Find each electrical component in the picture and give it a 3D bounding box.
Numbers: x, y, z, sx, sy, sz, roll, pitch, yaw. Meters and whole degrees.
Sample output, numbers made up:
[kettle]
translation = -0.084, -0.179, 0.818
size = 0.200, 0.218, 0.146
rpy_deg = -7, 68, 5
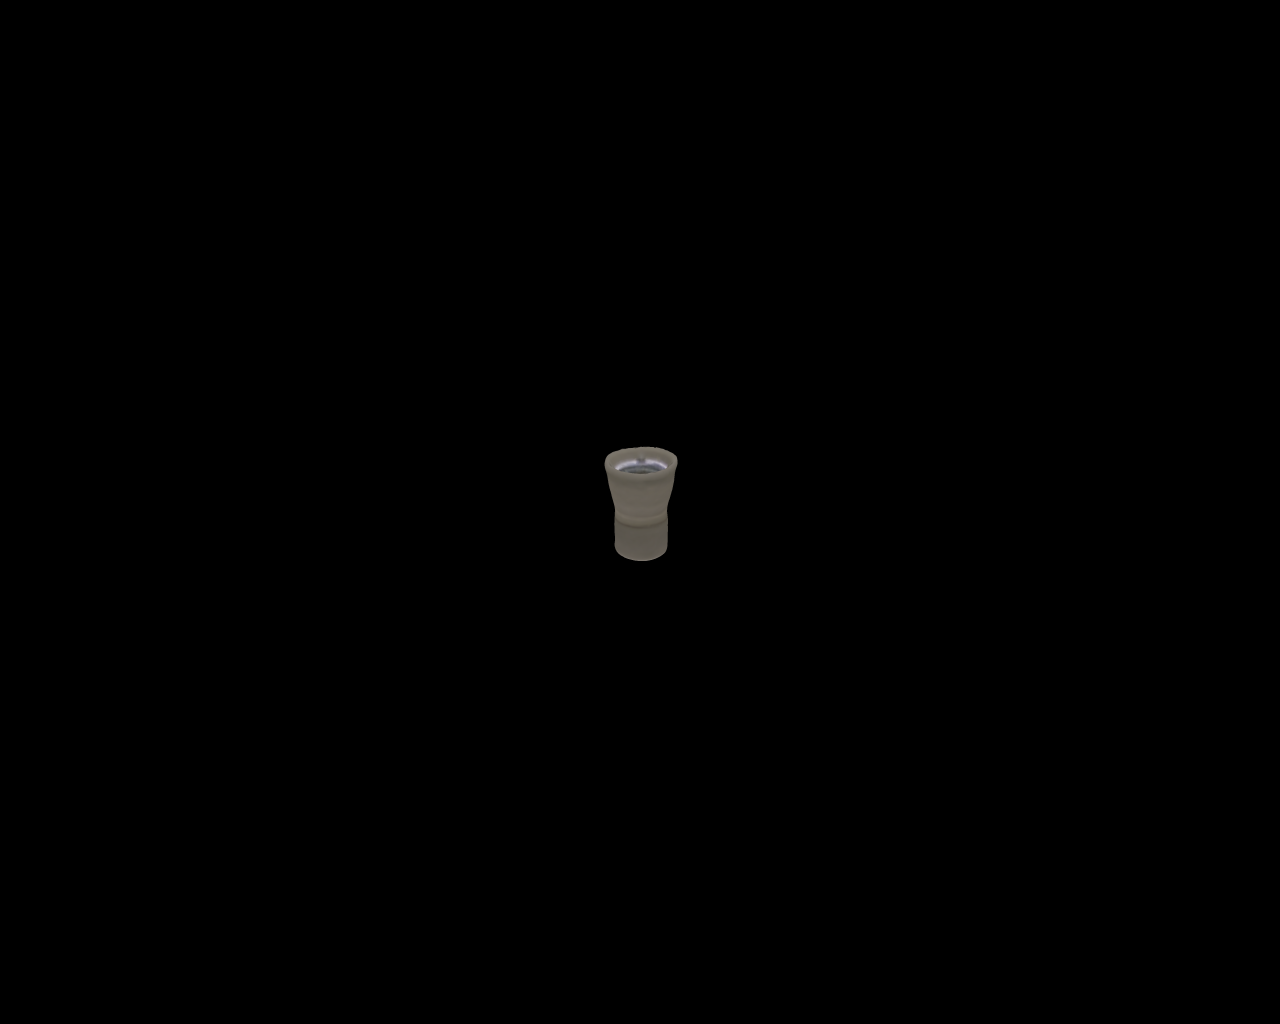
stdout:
[electrical component]
translation = 0.001, -0.003, 0.650
size = 0.044, 0.065, 0.044
rpy_deg = 0, 26, 0
